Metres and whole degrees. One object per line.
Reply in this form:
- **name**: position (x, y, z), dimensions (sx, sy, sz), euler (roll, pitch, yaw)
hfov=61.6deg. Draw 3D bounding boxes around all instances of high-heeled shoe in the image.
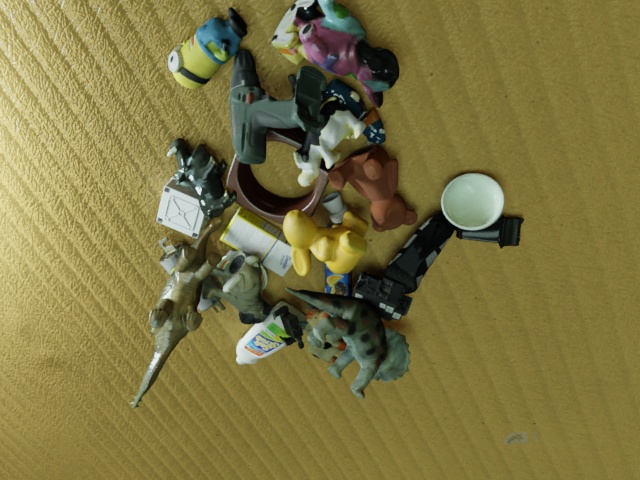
- **high-heeled shoe**: position (0.225, 0.026, 1.206), dimensions (0.086, 0.145, 0.248), euler (35, 153, 4)

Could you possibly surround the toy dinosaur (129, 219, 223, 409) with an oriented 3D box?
- **toy dinosaur**: position (-0.324, 0.161, 1.211), dimensions (0.105, 0.471, 0.198), euler (27, 166, -14)

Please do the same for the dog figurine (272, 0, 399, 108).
- **dog figurine**: position (0.043, -0.334, 0.977), dimensions (0.219, 0.108, 0.192), euler (33, 169, -34)

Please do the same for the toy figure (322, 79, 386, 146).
- **toy figure**: position (0.075, -0.248, 1.053), dimensions (0.154, 0.064, 0.058), euler (39, 84, -18)

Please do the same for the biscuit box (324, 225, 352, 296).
- **biscuit box**: position (0.043, 0.064, 1.255), dimensions (0.059, 0.063, 0.202), euler (3, 123, 10)

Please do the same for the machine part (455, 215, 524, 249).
- **machine part**: position (0.357, -0.018, 1.144), dimensions (0.139, 0.039, 0.084), euler (4, 127, 10)

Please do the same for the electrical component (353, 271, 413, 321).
- **electrical component**: position (0.143, 0.134, 1.244), dimensions (0.134, 0.058, 0.114), euler (22, 158, 7)

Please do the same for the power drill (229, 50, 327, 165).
- **power drill**: position (-0.090, -0.260, 0.987), dimensions (0.208, 0.086, 0.232), euler (0, 85, 34)

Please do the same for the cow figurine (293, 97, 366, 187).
- **cow figurine**: position (-0.001, -0.183, 1.016), dimensions (0.098, 0.068, 0.167), euler (42, 100, -9)

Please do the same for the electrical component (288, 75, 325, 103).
- **electrical component**: position (-0.024, -0.290, 1.071), dimensions (0.063, 0.021, 0.093), euler (-14, 118, 21)

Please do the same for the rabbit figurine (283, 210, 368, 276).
- **rabbit figurine**: position (-0.002, -0.003, 1.127), dimensions (0.173, 0.122, 0.162), euler (24, 135, -17)

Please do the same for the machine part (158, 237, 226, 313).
- **machine part**: position (-0.323, 0.093, 1.352), dimensions (0.079, 0.079, 0.243), euler (-25, 114, 26)

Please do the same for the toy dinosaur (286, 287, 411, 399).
- **toy dinosaur**: position (0.084, 0.210, 1.222), dimensions (0.131, 0.192, 0.404), euler (17, 141, 50)

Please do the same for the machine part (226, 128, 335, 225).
- **machine part**: position (-0.082, -0.145, 1.139), dimensions (0.201, 0.087, 0.201), euler (24, 123, -3)

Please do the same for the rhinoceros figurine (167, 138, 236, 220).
- **rhinoceros figurine**: position (-0.260, -0.139, 1.178), dimensions (0.112, 0.073, 0.190), euler (-28, 93, 12)

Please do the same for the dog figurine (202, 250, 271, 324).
- **dog figurine**: position (-0.162, 0.120, 1.295), dimensions (0.172, 0.121, 0.190), euler (-21, 136, 36)

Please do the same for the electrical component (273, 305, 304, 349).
- **electrical component**: position (-0.078, 0.212, 1.301), dimensions (0.045, 0.078, 0.102), euler (-22, 107, -19)

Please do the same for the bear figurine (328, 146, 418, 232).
- **bear figurine**: position (0.115, -0.088, 1.106), dimensions (0.120, 0.132, 0.195), euler (-9, 114, 30)

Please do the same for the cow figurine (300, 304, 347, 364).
- **cow figurine**: position (0.011, 0.230, 1.337), dimensions (0.127, 0.085, 0.194), euler (20, 145, 4)

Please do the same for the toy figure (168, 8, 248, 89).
- **toy figure**: position (-0.215, -0.362, 1.036), dimensions (0.180, 0.082, 0.089), euler (-27, 113, 23)
